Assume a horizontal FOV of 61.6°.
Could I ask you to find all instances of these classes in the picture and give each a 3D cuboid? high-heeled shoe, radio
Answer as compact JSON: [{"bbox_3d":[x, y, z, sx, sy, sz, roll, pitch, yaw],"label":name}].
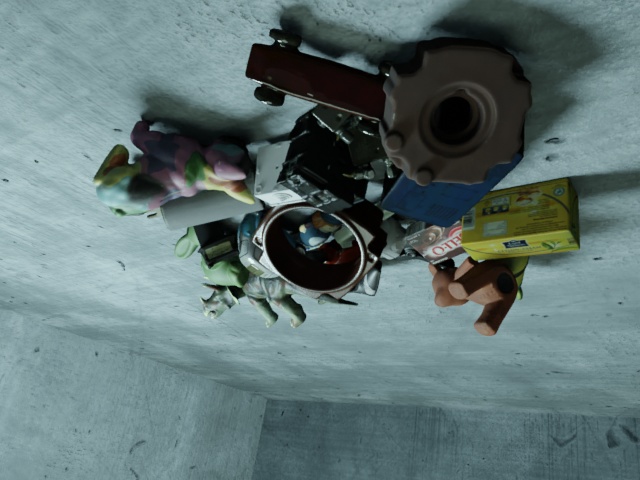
[{"bbox_3d":[0.053,0.081,1.212,0.145,0.086,0.248,11,161,-4],"label":"high-heeled shoe"},{"bbox_3d":[0.182,-0.106,0.784,0.131,0.073,0.229,15,153,-7],"label":"radio"}]

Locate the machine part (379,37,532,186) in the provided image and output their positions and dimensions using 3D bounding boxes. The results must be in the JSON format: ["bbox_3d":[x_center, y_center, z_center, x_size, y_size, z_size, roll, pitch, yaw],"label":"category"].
[{"bbox_3d":[0.155,-0.145,0.624,0.179,0.056,0.179,0,118,-1],"label":"machine part"}]

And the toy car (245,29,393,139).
[{"bbox_3d":[0.011,-0.192,0.658,0.202,0.053,0.089,14,118,-7],"label":"toy car"}]

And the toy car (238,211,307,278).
[{"bbox_3d":[-0.110,0.023,1.089,0.161,0.103,0.109,44,154,-12],"label":"toy car"}]

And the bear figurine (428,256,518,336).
[{"bbox_3d":[0.258,0.095,0.984,0.120,0.132,0.196,56,152,-9],"label":"bear figurine"}]

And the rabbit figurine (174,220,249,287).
[{"bbox_3d":[-0.230,0.003,1.163,0.159,0.121,0.170,4,137,27],"label":"rabbit figurine"}]

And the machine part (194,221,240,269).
[{"bbox_3d":[-0.217,-0.019,1.062,0.084,0.139,0.039,-27,175,-9],"label":"machine part"}]

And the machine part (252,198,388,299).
[{"bbox_3d":[-0.002,-0.003,0.940,0.201,0.087,0.201,35,126,-7],"label":"machine part"}]

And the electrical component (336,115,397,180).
[{"bbox_3d":[0.065,-0.130,0.755,0.078,0.045,0.102,-7,108,8],"label":"electrical component"}]

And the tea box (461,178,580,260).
[{"bbox_3d":[0.320,-0.029,0.863,0.170,0.098,0.068,-7,150,36],"label":"tea box"}]

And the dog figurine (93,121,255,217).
[{"bbox_3d":[-0.213,-0.096,0.842,0.219,0.191,0.108,19,152,17],"label":"dog figurine"}]

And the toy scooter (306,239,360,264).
[{"bbox_3d":[0.050,0.031,1.112,0.135,0.075,0.183,-22,169,4],"label":"toy scooter"}]

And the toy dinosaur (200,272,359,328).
[{"bbox_3d":[-0.109,0.101,1.238,0.405,0.131,0.192,-16,126,40],"label":"toy dinosaur"}]

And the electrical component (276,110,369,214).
[{"bbox_3d":[0.013,-0.107,0.791,0.134,0.115,0.058,27,155,-32],"label":"electrical component"}]

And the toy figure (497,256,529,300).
[{"bbox_3d":[0.353,0.064,1.023,0.082,0.089,0.179,4,134,6],"label":"toy figure"}]

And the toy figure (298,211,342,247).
[{"bbox_3d":[0.008,-0.031,1.030,0.064,0.058,0.154,-29,175,-31],"label":"toy figure"}]

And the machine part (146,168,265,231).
[{"bbox_3d":[-0.185,-0.070,0.930,0.243,0.079,0.079,-14,153,-1],"label":"machine part"}]

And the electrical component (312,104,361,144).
[{"bbox_3d":[0.021,-0.174,0.706,0.094,0.021,0.063,41,109,-14],"label":"electrical component"}]
